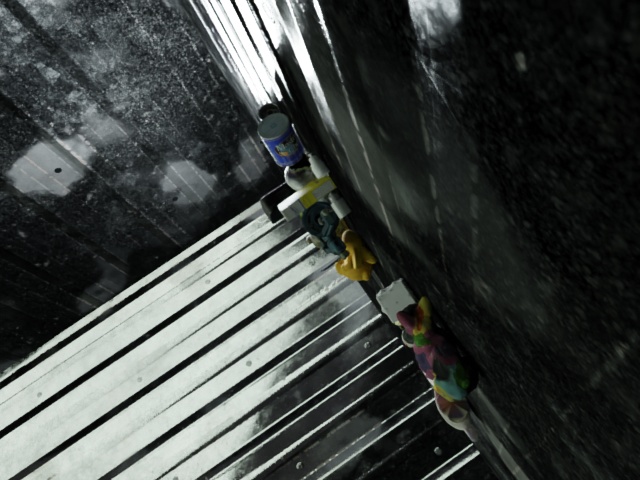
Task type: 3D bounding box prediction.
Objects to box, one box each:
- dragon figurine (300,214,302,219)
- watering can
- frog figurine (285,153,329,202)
[{"bbox_3d":[0.007,-0.117,2.325,0.245,0.123,0.402,29,161,45],"label":"dragon figurine"},{"bbox_3d":[0.472,0.590,1.931,0.354,0.104,0.220,55,176,37],"label":"watering can"},{"bbox_3d":[-0.043,-0.182,1.674,0.139,0.124,0.156,26,145,44],"label":"frog figurine"}]
